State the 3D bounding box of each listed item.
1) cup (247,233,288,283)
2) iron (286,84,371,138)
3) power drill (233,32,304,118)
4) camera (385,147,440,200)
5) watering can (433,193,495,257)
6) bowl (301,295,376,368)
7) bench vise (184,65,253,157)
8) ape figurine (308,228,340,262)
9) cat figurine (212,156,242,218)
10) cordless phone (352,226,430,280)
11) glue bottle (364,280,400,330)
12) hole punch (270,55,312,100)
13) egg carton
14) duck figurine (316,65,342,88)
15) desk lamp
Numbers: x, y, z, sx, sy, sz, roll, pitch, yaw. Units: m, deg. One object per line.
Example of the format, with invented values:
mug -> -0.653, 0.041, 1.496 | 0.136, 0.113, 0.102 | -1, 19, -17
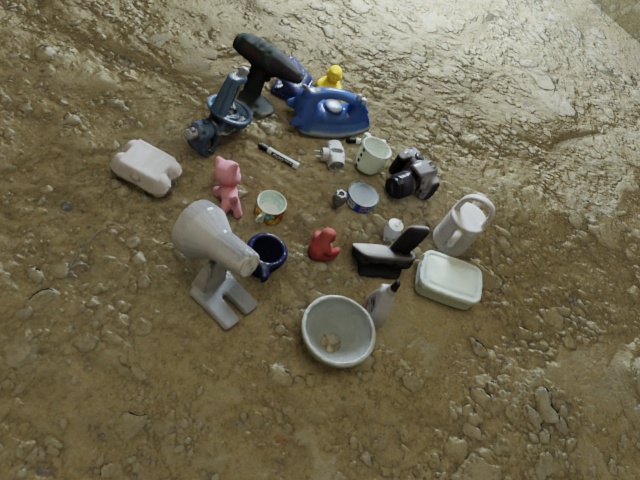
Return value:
cup -> -0.126, 0.056, 1.274 | 0.092, 0.095, 0.117 | 10, 55, -14
iron -> 0.043, -0.370, 1.592 | 0.259, 0.141, 0.118 | 0, 58, -20
power drill -> -0.147, -0.431, 1.521 | 0.229, 0.208, 0.076 | 44, 54, 12
camera -> 0.240, -0.177, 1.561 | 0.137, 0.100, 0.143 | -22, 67, -31
watering can -> 0.376, -0.054, 1.470 | 0.101, 0.194, 0.173 | 19, 53, -7
bowl -> 0.032, 0.208, 1.242 | 0.168, 0.074, 0.167 | 10, 55, -14
bench vise -> -0.234, -0.310, 1.401 | 0.121, 0.219, 0.207 | 27, 53, -1
ape figurine -> 0.012, 0.005, 1.361 | 0.076, 0.092, 0.077 | -19, 65, -29
cat figurine -> -0.214, -0.132, 1.353 | 0.067, 0.117, 0.127 | -5, 60, -23
cordless phone -> 0.167, 0.010, 1.355 | 0.148, 0.185, 0.094 | 2, 57, -19
glue bottle -> 0.141, 0.134, 1.270 | 0.037, 0.173, 0.078 | 9, 55, -14
hole punch -> -0.074, -0.460, 1.641 | 0.101, 0.091, 0.109 | 27, 53, -1
egg carton -> -0.405, -0.167, 1.337 | 0.150, 0.069, 0.107 | 28, 53, -1
duck figurine -> 0.035, -0.473, 1.694 | 0.077, 0.086, 0.104 | 23, 53, -4
desk lamp -> -0.206, 0.046, 1.176 | 0.203, 0.213, 0.118 | 43, 54, 11
